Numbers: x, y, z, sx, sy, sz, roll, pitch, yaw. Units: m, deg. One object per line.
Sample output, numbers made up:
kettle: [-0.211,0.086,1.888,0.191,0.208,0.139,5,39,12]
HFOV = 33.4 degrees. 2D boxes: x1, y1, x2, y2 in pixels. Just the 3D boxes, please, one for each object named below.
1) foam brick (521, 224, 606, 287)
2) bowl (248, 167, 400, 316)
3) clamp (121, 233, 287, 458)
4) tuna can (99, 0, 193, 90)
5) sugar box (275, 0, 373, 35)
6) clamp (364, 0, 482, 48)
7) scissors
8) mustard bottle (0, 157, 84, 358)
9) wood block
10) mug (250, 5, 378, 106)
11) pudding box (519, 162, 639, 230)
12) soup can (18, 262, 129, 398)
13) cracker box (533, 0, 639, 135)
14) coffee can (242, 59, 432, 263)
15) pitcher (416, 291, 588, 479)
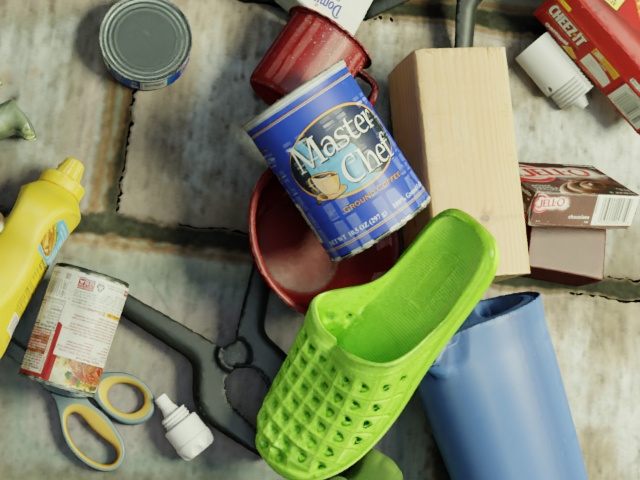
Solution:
foam brick: [0.228,0.011,1.026,0.078,0.051,0.053,11,78,-8]
bowl: [-0.006,0.001,0.971,0.161,0.055,0.162,10,71,-30]
clamp: [-0.091,0.104,0.966,0.164,0.036,0.210,-16,81,-11]
tuna can: [-0.163,-0.184,1.001,0.086,0.034,0.086,1,81,-9]
sugar box: [0.027,-0.285,1.027,0.093,0.048,0.176,37,78,-31]
clamp: [0.138,-0.243,1.035,0.120,0.039,0.172,40,105,-11]
scissors: [-0.226,0.113,0.953,0.096,0.016,0.202,-35,88,-14]
mustard bottle: [-0.257,0.011,0.920,0.058,0.096,0.191,26,68,0]
wood block: [0.125,-0.065,0.980,0.090,0.090,0.206,-3,83,-13]
mug: [-0.002,-0.151,0.993,0.117,0.093,0.081,33,82,6]
pudding box: [0.228,-0.043,1.006,0.113,0.090,0.039,3,112,-19]
soup can: [-0.210,0.077,0.915,0.068,0.068,0.102,17,80,-6]
cracker box: [0.341,-0.232,1.055,0.213,0.072,0.164,-41,90,-23]
coffee can: [0.014,-0.067,0.906,0.102,0.103,0.140,-35,97,-13]
pitcher: [0.172,0.172,0.953,0.149,0.145,0.243,-19,93,-7]
